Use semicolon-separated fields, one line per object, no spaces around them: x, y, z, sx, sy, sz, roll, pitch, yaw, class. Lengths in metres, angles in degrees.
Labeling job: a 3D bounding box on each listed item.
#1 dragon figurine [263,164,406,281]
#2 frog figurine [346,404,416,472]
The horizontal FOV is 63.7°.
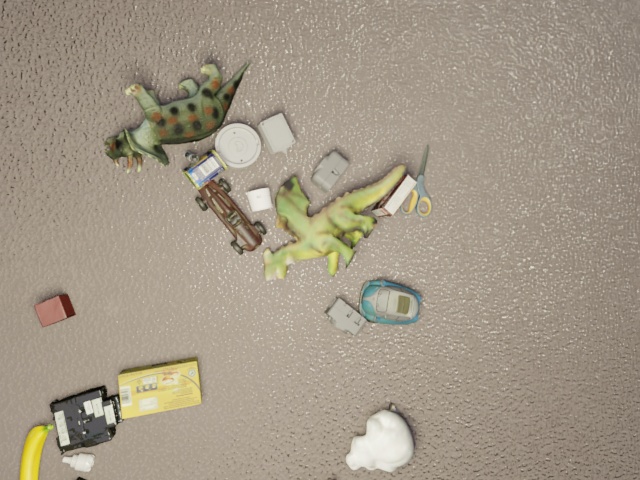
0.004;-0.062;1.241;0.243;0.122;0.411;32;88;0;dragon figurine
0.137;0.479;1.206;0.160;0.123;0.136;-19;107;-25;frog figurine
